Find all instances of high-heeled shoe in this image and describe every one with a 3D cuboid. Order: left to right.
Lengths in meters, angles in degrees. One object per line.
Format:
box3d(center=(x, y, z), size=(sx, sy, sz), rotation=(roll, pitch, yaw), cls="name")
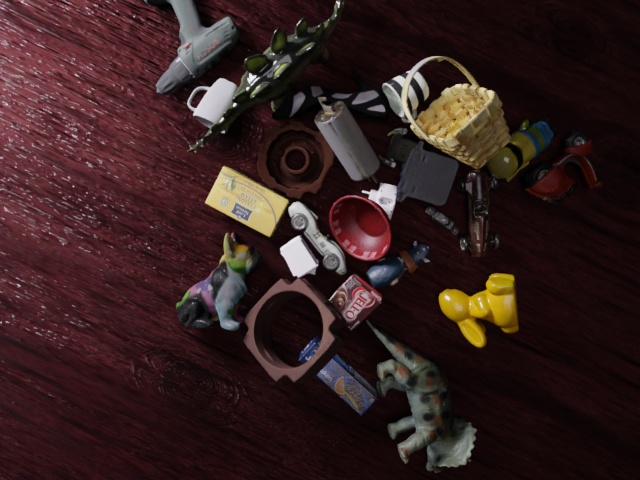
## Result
box3d(center=(0.029, -0.281, 1.197), size=(0.249, 0.086, 0.145), rotation=(-29, 88, -5), cls="high-heeled shoe")

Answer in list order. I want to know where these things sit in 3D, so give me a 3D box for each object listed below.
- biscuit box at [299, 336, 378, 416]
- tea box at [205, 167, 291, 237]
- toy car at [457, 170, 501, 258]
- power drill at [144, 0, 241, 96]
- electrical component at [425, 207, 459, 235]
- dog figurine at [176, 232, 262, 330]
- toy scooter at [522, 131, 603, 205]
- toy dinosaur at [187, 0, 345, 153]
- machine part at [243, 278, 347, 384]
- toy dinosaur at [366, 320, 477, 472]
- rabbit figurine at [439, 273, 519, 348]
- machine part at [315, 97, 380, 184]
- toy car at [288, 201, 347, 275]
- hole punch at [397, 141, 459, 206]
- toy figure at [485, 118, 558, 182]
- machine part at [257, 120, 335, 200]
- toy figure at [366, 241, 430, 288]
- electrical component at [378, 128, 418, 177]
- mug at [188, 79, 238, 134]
box3d(center=(0.043, 0.318, 1.264), size=(0.202, 0.059, 0.063), rotation=(42, 96, -1), cls="biscuit box")
box3d(center=(-0.163, -0.088, 1.234), size=(0.170, 0.068, 0.098), rotation=(26, 95, -1), cls="tea box")
box3d(center=(0.363, -0.059, 1.224), size=(0.089, 0.053, 0.202), rotation=(-3, 93, -1), cls="toy car")
box3d(center=(-0.312, -0.464, 1.202), size=(0.232, 0.086, 0.207), rotation=(-29, 89, 3), cls="power drill")
box3d(center=(0.281, -0.043, 1.221), size=(0.094, 0.063, 0.021), rotation=(39, 95, -2), cls="electrical component")
box3d(center=(-0.231, 0.090, 1.236), size=(0.192, 0.108, 0.219), rotation=(3, 91, 5), cls="dog figurine")
box3d(center=(0.553, -0.142, 1.199), size=(0.184, 0.075, 0.135), rotation=(-41, 93, 0), cls="toy scooter")
box3d(center=(-0.104, -0.350, 1.145), size=(0.105, 0.198, 0.471), rotation=(42, 93, 1), cls="toy dinosaur")
box3d(center=(-0.056, 0.203, 1.210), size=(0.201, 0.087, 0.201), rotation=(-47, 64, 4), cls="machine part")
box3d(center=(0.240, 0.364, 1.238), size=(0.192, 0.131, 0.404), rotation=(-13, 90, -9), cls="toy dinosaur")
box3d(center=(0.361, 0.154, 1.227), size=(0.173, 0.122, 0.162), rotation=(-1, 105, 16), cls="rabbit figurine")
box3d(center=(0.061, -0.213, 1.173), size=(0.079, 0.079, 0.243), rotation=(-36, 123, 5), cls="machine part")
box3d(center=(-0.003, -0.004, 1.231), size=(0.056, 0.073, 0.201), rotation=(-39, 92, 6), cls="toy car")
box3d(center=(0.241, -0.139, 1.206), size=(0.116, 0.092, 0.142), rotation=(20, 98, 8), cls="hole punch")
box3d(center=(0.442, -0.205, 1.183), size=(0.180, 0.089, 0.082), rotation=(-35, 70, -7), cls="toy figure")
box3d(center=(-0.054, -0.182, 1.228), size=(0.179, 0.056, 0.179), rotation=(0, 95, 3), cls="machine part")
box3d(center=(0.182, 0.057, 1.239), size=(0.154, 0.058, 0.064), rotation=(-28, 101, -1), cls="toy figure")
box3d(center=(0.179, -0.203, 1.221), size=(0.078, 0.045, 0.102), rotation=(25, 96, 1), cls="electrical component")
box3d(center=(-0.237, -0.311, 1.217), size=(0.110, 0.080, 0.107), rotation=(27, 84, 7), cls="mug")
